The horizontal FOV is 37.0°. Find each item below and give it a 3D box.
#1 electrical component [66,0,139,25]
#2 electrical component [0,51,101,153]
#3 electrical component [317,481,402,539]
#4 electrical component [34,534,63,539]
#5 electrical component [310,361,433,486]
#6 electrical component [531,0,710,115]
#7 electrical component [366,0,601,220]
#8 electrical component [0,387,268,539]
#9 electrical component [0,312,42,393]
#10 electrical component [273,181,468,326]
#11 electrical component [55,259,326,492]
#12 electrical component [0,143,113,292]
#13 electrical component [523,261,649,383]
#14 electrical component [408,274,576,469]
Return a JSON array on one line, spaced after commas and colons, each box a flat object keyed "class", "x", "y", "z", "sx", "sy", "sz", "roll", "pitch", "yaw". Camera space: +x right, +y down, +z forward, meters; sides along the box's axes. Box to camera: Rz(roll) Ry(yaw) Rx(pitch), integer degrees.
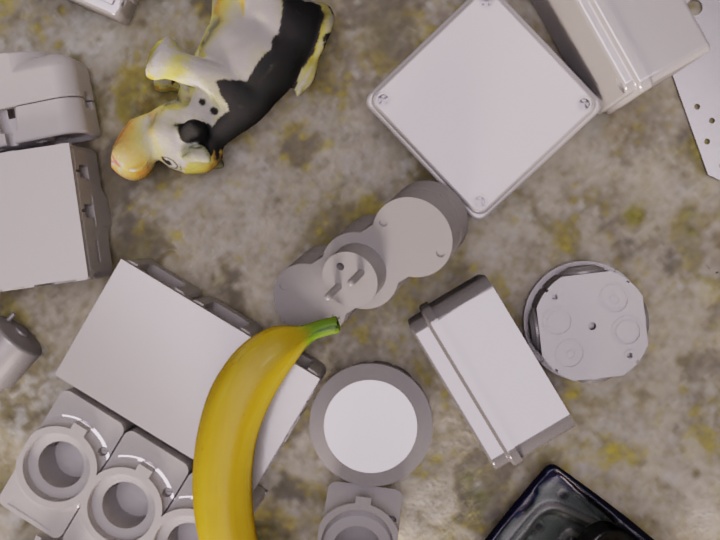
[{"class": "electrical component", "x": -0.177, "y": -0.206, "z": 0.718, "sx": 0.096, "sy": 0.061, "sz": 0.061, "roll": 23, "pitch": 94, "yaw": -5}, {"class": "electrical component", "x": -0.230, "y": -0.111, "z": 0.726, "sx": 0.095, "sy": 0.054, "sz": 0.059, "roll": -10, "pitch": 91, "yaw": 5}, {"class": "electrical component", "x": -0.002, "y": 0.188, "z": 0.695, "sx": 0.050, "sy": 0.055, "sz": 0.089, "roll": 7, "pitch": 51, "yaw": 4}, {"class": "electrical component", "x": -0.206, "y": 0.250, "z": 0.728, "sx": 0.063, "sy": 0.079, "sz": 0.121, "roll": 19, "pitch": 94, "yaw": -25}, {"class": "electrical component", "x": 0.009, "y": 0.100, "z": 0.716, "sx": 0.080, "sy": 0.051, "sz": 0.080, "roll": 0, "pitch": 92, "yaw": 4}, {"class": "electrical component", "x": 0.155, "y": -0.160, "z": 0.668, "sx": 0.056, "sy": 0.109, "sz": 0.108, "roll": -29, "pitch": 90, "yaw": 2}, {"class": "electrical component", "x": 0.079, "y": -0.106, "z": 0.701, "sx": 0.109, "sy": 0.056, "sz": 0.108, "roll": -43, "pitch": 88, "yaw": 5}, {"class": "electrical component", "x": -0.152, "y": 0.153, "z": 0.725, "sx": 0.150, "sy": 0.062, "sz": 0.089, "roll": 32, "pitch": 94, "yaw": 3}, {"class": "electrical component", "x": -0.255, "y": 0.067, "z": 0.741, "sx": 0.040, "sy": 0.040, "sz": 0.078, "roll": 43, "pitch": 95, "yaw": 2}, {"class": "electrical component", "x": 0.000, "y": 0.000, "z": 0.677, "sx": 0.138, "sy": 0.074, "sz": 0.052, "roll": -32, "pitch": 97, "yaw": 29}, {"class": "electrical component", "x": -0.109, "y": 0.067, "z": 0.719, "sx": 0.150, "sy": 0.062, "sz": 0.089, "roll": 31, "pitch": 94, "yaw": 3}, {"class": "electrical component", "x": -0.252, "y": -0.029, "z": 0.726, "sx": 0.150, "sy": 0.062, "sz": 0.089, "roll": -8, "pitch": 91, "yaw": 5}, {"class": "electrical component", "x": 0.148, "y": 0.035, "z": 0.703, "sx": 0.080, "sy": 0.051, "sz": 0.080, "roll": 0, "pitch": 92, "yaw": 4}, {"class": "electrical component", "x": 0.082, "y": 0.064, "z": 0.696, "sx": 0.057, "sy": 0.078, "sz": 0.113, "roll": -31, "pitch": 90, "yaw": 2}]
